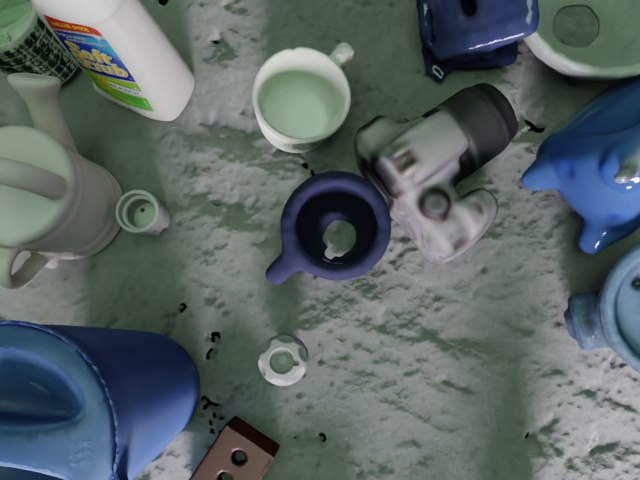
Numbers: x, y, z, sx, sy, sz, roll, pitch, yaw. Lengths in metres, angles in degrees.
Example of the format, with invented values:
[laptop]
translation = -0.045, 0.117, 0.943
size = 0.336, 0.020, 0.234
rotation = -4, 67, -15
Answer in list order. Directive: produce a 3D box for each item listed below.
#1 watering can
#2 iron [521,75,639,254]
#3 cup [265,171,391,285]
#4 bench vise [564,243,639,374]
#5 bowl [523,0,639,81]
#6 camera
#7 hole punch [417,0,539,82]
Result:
[watering can]
translation = -0.246, -0.050, 0.473
size = 0.101, 0.194, 0.173
rotation = -13, 82, 0
[iron]
translation = 0.309, -0.108, 0.492
size = 0.258, 0.141, 0.118
rotation = -41, 83, -4
[cup]
translation = 0.005, 0.002, 0.510
size = 0.118, 0.095, 0.091
rotation = -40, 83, -3
[bench vise]
translation = 0.317, 0.035, 0.434
size = 0.207, 0.220, 0.121
rotation = -29, 82, -2
[bowl]
translation = 0.258, -0.220, 0.542
size = 0.167, 0.075, 0.167
rotation = 0, 83, 2
[camera]
translation = 0.118, -0.070, 0.513
size = 0.137, 0.101, 0.143
rotation = -35, 83, -3
[hole punch]
translation = 0.143, -0.218, 0.536
size = 0.101, 0.091, 0.109
rotation = -6, 82, 1
